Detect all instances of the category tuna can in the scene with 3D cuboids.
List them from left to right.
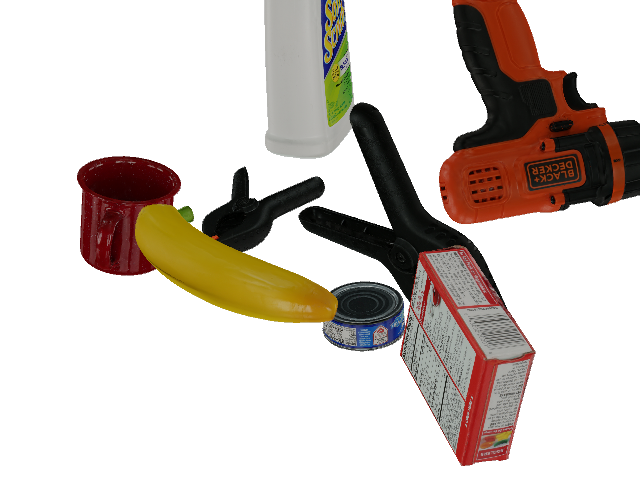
[{"bbox_3d":[0.044,0.076,1.098,0.086,0.034,0.086,-3,28,2],"label":"tuna can"}]

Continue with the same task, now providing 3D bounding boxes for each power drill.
[{"bbox_3d":[0.155,-0.113,0.680,0.184,0.187,0.057,-11,-1,-4],"label":"power drill"}]

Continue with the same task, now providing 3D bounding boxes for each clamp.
[{"bbox_3d":[-0.071,-0.032,1.212,0.120,0.039,0.171,-2,36,25],"label":"clamp"},{"bbox_3d":[0.074,-0.003,0.851,0.036,0.210,0.165,-37,-21,-32],"label":"clamp"}]

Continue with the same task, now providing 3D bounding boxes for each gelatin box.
[{"bbox_3d":[0.073,0.057,0.547,0.030,0.073,0.089,-6,37,-16],"label":"gelatin box"}]

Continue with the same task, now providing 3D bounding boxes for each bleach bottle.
[{"bbox_3d":[-0.015,-0.204,0.923,0.068,0.251,0.102,8,33,20],"label":"bleach bottle"}]

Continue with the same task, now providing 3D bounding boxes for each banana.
[{"bbox_3d":[-0.070,0.010,0.686,0.069,0.037,0.198,-16,29,-30],"label":"banana"}]

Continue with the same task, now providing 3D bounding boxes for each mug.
[{"bbox_3d":[-0.180,-0.015,0.971,0.093,0.081,0.117,10,29,1],"label":"mug"}]
